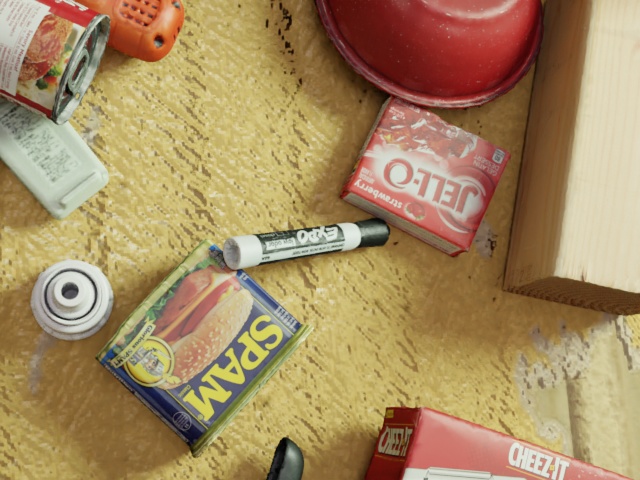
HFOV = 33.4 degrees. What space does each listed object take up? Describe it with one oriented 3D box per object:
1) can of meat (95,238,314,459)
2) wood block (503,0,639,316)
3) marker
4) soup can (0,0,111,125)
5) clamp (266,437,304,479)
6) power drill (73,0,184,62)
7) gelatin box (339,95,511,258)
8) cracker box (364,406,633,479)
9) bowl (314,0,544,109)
[{"bbox_3d":[-0.069,0.062,0.629,0.084,0.057,0.102,43,75,0],"label":"can of meat"},{"bbox_3d":[0.187,-0.063,0.682,0.090,0.090,0.206,12,79,-8],"label":"wood block"},{"bbox_3d":[-0.004,0.001,0.646,0.120,0.020,0.020,-9,82,-39],"label":"marker"},{"bbox_3d":[-0.179,-0.116,0.599,0.102,0.068,0.068,25,77,-4],"label":"soup can"},{"bbox_3d":[-0.043,0.202,0.621,0.120,0.039,0.171,-22,92,-9],"label":"clamp"},{"bbox_3d":[-0.144,-0.222,0.659,0.184,0.057,0.187,25,79,-6],"label":"power drill"},{"bbox_3d":[0.068,-0.041,0.685,0.089,0.030,0.073,27,77,-6],"label":"gelatin box"},{"bbox_3d":[0.089,0.223,0.624,0.164,0.072,0.213,21,77,-14],"label":"cracker box"},{"bbox_3d":[0.079,-0.167,0.679,0.162,0.055,0.162,5,70,-13],"label":"bowl"}]
